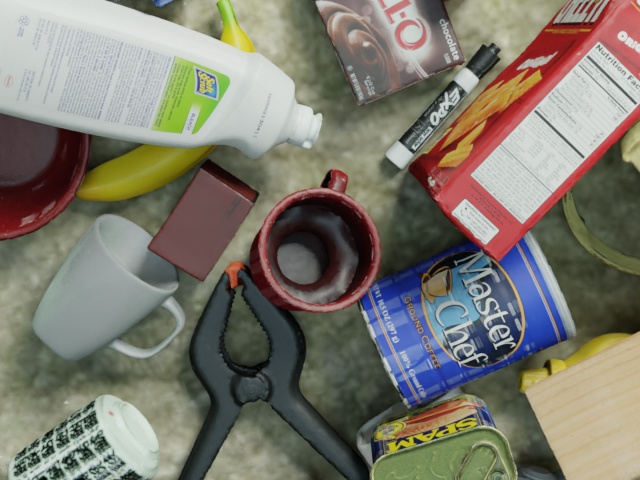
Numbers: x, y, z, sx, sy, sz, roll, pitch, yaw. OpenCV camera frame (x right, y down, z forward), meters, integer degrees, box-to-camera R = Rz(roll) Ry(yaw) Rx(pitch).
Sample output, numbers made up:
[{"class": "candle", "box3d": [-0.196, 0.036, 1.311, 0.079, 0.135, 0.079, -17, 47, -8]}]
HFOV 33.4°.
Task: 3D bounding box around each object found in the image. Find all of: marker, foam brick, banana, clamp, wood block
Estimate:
[{"class": "marker", "box3d": [0.098, -0.106, 0.838, 0.020, 0.020, 0.121, 41, 98, -6]}, {"class": "foam brick", "box3d": [-0.091, -0.015, 0.841, 0.053, 0.051, 0.078, 34, 99, -6]}, {"class": "banana", "box3d": [-0.109, -0.092, 0.837, 0.069, 0.037, 0.198, 42, 97, 9]}, {"class": "clamp", "box3d": [-0.044, 0.122, 0.871, 0.164, 0.036, 0.210, -2, 97, 1]}, {"class": "wood block", "box3d": [0.263, 0.105, 0.750, 0.206, 0.090, 0.090, -30, 64, 16]}]

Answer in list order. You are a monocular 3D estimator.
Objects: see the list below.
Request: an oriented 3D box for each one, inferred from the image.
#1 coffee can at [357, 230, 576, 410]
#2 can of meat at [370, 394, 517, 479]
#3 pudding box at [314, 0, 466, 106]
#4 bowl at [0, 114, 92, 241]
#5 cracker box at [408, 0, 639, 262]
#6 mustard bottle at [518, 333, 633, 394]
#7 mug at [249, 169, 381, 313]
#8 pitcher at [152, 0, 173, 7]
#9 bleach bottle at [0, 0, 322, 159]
[{"class": "coffee can", "box3d": [0.111, 0.056, 0.824, 0.140, 0.103, 0.103, -25, 99, 5]}, {"class": "can of meat", "box3d": [0.088, 0.161, 0.796, 0.102, 0.084, 0.057, -18, 99, 4]}, {"class": "pudding box", "box3d": [0.049, -0.171, 0.817, 0.090, 0.039, 0.113, -22, 99, 4]}, {"class": "bowl", "box3d": [-0.253, -0.083, 0.829, 0.162, 0.055, 0.162, 0, 100, 1]}, {"class": "cracker box", "box3d": [0.163, -0.097, 0.766, 0.072, 0.164, 0.214, 42, 98, -8]}, {"class": "mustard bottle", "box3d": [0.255, 0.124, 0.856, 0.191, 0.058, 0.096, 7, 91, 0]}, {"class": "mug", "box3d": [-0.005, 0.001, 0.821, 0.093, 0.082, 0.117, 17, 79, -11]}, {"class": "pitcher", "box3d": [-0.199, -0.263, 0.768, 0.243, 0.149, 0.145, 5, 121, 3]}, {"class": "bleach bottle", "box3d": [-0.122, -0.108, 0.771, 0.250, 0.068, 0.103, 16, 115, -16]}]
